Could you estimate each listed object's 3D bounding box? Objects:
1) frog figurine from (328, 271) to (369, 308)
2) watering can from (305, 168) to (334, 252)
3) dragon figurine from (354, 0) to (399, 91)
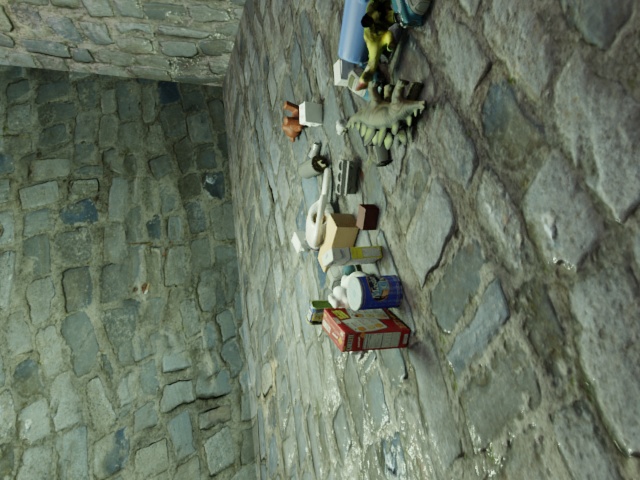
[{"bbox_3d":[0.102,0.165,1.705,0.140,0.159,0.120,-121,39,-53],"label":"frog figurine"},{"bbox_3d":[0.006,-0.102,2.034,0.219,0.104,0.356,101,180,-51],"label":"watering can"},{"bbox_3d":[0.179,-0.650,1.579,0.241,0.122,0.414,122,164,-81],"label":"dragon figurine"}]
